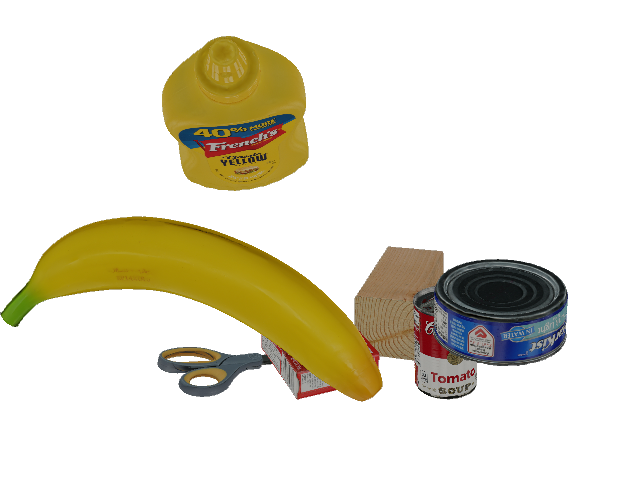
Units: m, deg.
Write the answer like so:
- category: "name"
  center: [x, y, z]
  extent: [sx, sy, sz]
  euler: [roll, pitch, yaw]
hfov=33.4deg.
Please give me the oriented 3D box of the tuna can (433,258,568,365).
- category: "tuna can"
  center: [0.116, 0.044, 0.687]
  extent: [0.086, 0.034, 0.086]
  euler: [-2, 25, 1]

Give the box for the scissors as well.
- category: "scissors"
  center: [-0.079, 0.145, 1.190]
  extent: [0.201, 0.016, 0.096]
  euler: [3, 25, -14]

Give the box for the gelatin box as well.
- category: "gelatin box"
  center: [-0.002, 0.091, 0.888]
  extent: [0.073, 0.030, 0.089]
  euler: [-10, 27, -20]

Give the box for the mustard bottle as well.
- category: "mustard bottle"
  center: [-0.057, -0.089, 0.729]
  extent: [0.096, 0.058, 0.191]
  euler: [-7, -15, -2]

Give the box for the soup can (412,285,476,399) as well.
- category: "soup can"
  center: [0.132, 0.107, 1.126]
  extent: [0.068, 0.102, 0.068]
  euler: [-3, 24, 1]

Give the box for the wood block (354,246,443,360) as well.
- category: "wood block"
  center: [0.118, 0.087, 1.556]
  extent: [0.091, 0.090, 0.205]
  euler: [6, 21, 15]

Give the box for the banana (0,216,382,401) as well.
- category: "banana"
  center: [-0.060, 0.028, 0.544]
  extent: [0.198, 0.070, 0.037]
  euler: [12, 11, 4]
